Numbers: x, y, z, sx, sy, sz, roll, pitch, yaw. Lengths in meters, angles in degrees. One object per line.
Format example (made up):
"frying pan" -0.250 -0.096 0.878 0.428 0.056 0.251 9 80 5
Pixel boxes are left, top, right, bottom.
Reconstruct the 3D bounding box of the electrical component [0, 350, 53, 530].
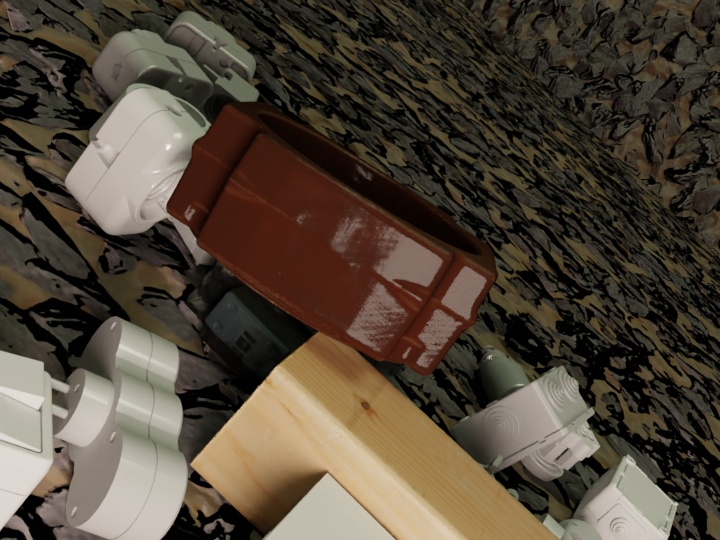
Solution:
"electrical component" -0.188 0.064 0.472 0.096 0.061 0.061 28 25 -32

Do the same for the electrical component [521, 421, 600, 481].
"electrical component" 0.169 0.150 0.933 0.048 0.055 0.066 28 24 -30

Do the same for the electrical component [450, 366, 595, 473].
"electrical component" 0.130 0.121 0.863 0.048 0.100 0.100 61 24 10

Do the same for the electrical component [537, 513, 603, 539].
"electrical component" 0.140 0.206 0.788 0.079 0.043 0.077 43 21 6

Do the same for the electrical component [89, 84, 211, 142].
"electrical component" -0.155 -0.103 0.863 0.108 0.060 0.108 35 22 -16

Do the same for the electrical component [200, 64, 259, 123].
"electrical component" -0.128 -0.162 1.043 0.081 0.042 0.063 39 26 -14

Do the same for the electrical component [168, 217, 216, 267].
"electrical component" -0.099 -0.041 0.834 0.096 0.061 0.061 13 35 -51

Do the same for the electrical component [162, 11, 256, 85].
"electrical component" -0.155 -0.214 1.090 0.095 0.053 0.059 35 22 -15

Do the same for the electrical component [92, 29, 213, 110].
"electrical component" -0.185 -0.172 0.953 0.059 0.053 0.095 51 23 23

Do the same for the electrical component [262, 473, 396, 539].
"electrical component" 0.003 0.192 0.551 0.150 0.061 0.089 44 21 6

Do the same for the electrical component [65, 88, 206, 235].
"electrical component" -0.153 -0.072 0.754 0.059 0.095 0.054 47 21 14

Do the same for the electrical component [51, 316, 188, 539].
"electrical component" -0.136 0.074 0.554 0.074 0.052 0.138 29 24 -29

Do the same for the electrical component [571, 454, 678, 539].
"electrical component" 0.217 0.207 0.894 0.061 0.061 0.096 45 21 10

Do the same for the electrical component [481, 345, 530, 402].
"electrical component" 0.131 0.099 0.987 0.040 0.040 0.078 27 25 -34
